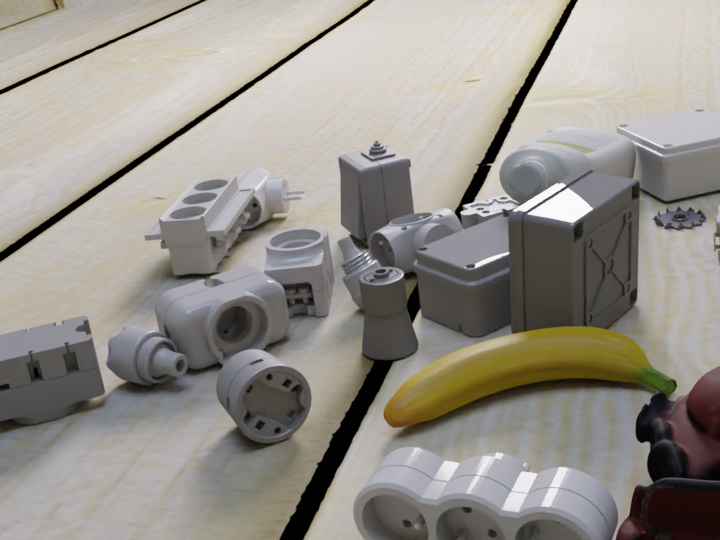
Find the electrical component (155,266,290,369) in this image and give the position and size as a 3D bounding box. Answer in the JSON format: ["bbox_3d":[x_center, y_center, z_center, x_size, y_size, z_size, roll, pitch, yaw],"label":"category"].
[{"bbox_3d":[-0.108,0.039,0.862,0.095,0.053,0.059,-19,25,-26],"label":"electrical component"}]

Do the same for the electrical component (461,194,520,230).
[{"bbox_3d":[0.122,-0.032,0.956,0.066,0.055,0.048,-16,24,-20],"label":"electrical component"}]

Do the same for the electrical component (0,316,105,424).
[{"bbox_3d":[-0.242,0.078,0.807,0.089,0.055,0.050,-13,23,-14],"label":"electrical component"}]

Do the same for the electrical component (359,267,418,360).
[{"bbox_3d":[0.020,0.031,0.824,0.044,0.065,0.044,-6,22,3],"label":"electrical component"}]

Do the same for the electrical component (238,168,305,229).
[{"bbox_3d":[-0.099,-0.078,1.153,0.079,0.044,0.077,-3,23,11],"label":"electrical component"}]

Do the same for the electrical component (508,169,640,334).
[{"bbox_3d":[0.164,-0.008,0.816,0.056,0.108,0.109,14,31,37],"label":"electrical component"}]

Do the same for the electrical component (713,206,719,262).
[{"bbox_3d":[0.333,-0.032,0.908,0.064,0.042,0.081,-2,22,22],"label":"electrical component"}]

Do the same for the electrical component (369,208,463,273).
[{"bbox_3d":[0.061,-0.024,0.963,0.077,0.044,0.079,-20,15,-28],"label":"electrical component"}]

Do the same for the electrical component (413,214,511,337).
[{"bbox_3d":[0.108,0.001,0.878,0.113,0.057,0.078,-22,26,-31],"label":"electrical component"}]

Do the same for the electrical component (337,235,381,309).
[{"bbox_3d":[0.000,0.000,0.905,0.035,0.061,0.035,-28,5,2],"label":"electrical component"}]

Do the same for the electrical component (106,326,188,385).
[{"bbox_3d":[-0.160,0.067,0.823,0.062,0.043,0.043,10,28,33],"label":"electrical component"}]

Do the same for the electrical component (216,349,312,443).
[{"bbox_3d":[-0.068,0.085,0.739,0.055,0.055,0.047,-17,21,-23],"label":"electrical component"}]

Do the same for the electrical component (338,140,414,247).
[{"bbox_3d":[0.013,-0.078,1.050,0.061,0.096,0.062,-15,24,-17],"label":"electrical component"}]

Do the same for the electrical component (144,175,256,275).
[{"bbox_3d":[-0.154,-0.044,1.064,0.079,0.063,0.121,-3,23,10],"label":"electrical component"}]

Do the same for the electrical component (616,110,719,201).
[{"bbox_3d":[0.331,-0.118,1.097,0.109,0.056,0.108,-12,23,-11],"label":"electrical component"}]

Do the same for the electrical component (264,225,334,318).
[{"bbox_3d":[-0.053,-0.002,0.939,0.050,0.055,0.089,-6,22,5],"label":"electrical component"}]

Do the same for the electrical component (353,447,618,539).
[{"bbox_3d":[0.073,0.126,0.594,0.138,0.052,0.074,3,24,25],"label":"electrical component"}]
